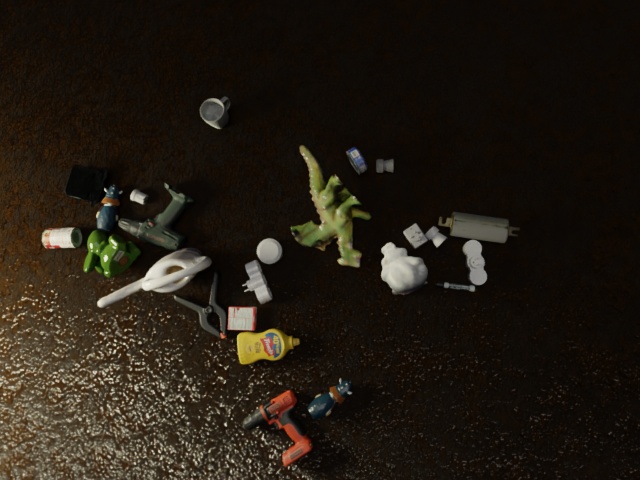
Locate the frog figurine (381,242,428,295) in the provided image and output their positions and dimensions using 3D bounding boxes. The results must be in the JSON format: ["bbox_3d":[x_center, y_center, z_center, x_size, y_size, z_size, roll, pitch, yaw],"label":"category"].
[{"bbox_3d":[0.251,0.081,1.578,0.136,0.124,0.159,-21,92,22],"label":"frog figurine"}]

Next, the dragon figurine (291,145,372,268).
[{"bbox_3d":[0.005,-0.082,1.639,0.242,0.122,0.413,-44,79,6],"label":"dragon figurine"}]

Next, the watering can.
[{"bbox_3d":[-0.493,0.112,1.595,0.347,0.226,0.103,-19,99,3],"label":"watering can"}]
